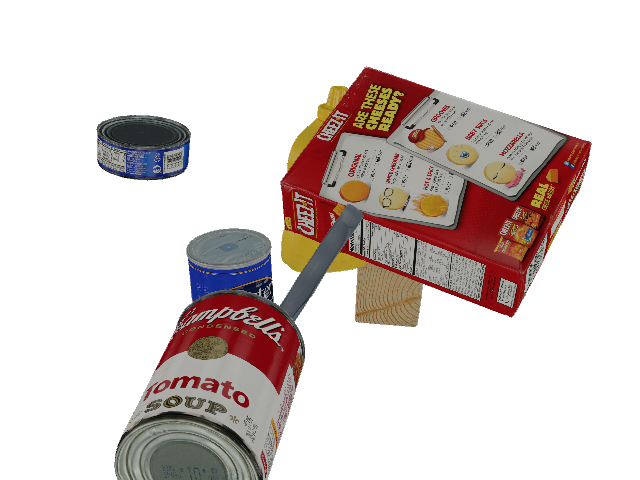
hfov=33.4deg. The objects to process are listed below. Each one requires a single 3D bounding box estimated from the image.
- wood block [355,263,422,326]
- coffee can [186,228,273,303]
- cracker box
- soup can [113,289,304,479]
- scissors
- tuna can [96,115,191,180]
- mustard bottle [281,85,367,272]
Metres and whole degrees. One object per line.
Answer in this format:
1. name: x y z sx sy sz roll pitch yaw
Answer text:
1. wood block: 0.101 0.037 1.576 0.091 0.090 0.206 4 25 1
2. coffee can: -0.108 0.069 1.317 0.103 0.140 0.103 -2 25 1
3. cracker box: 0.098 -0.045 0.904 0.214 0.164 0.072 21 -37 18
4. soup can: -0.050 0.078 0.500 0.068 0.068 0.102 0 29 11
5. scissors: -0.029 0.059 0.720 0.016 0.201 0.096 33 -7 1
6. tuna can: -0.164 -0.086 0.987 0.086 0.034 0.086 6 25 -3
7. mustard bottle: 0.012 -0.064 1.105 0.096 0.192 0.058 -5 21 -24
